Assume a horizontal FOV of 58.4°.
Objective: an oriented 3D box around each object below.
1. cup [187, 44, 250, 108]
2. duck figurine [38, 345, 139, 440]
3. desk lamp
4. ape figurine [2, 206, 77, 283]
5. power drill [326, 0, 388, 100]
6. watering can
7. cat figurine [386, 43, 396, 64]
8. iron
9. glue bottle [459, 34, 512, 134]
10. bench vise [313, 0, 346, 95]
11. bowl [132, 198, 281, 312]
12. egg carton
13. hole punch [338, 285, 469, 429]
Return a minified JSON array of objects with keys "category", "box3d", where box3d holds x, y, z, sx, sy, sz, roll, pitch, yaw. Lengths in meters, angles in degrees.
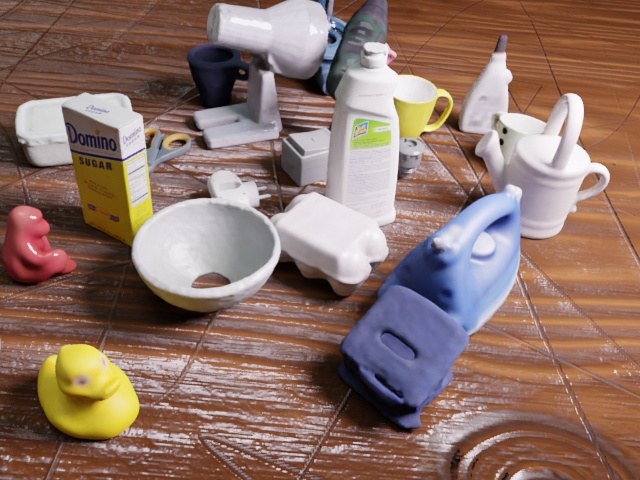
[{"category":"cup","box3d":[-0.170,-0.278,0.998,0.117,0.095,0.092,18,43,14]},{"category":"duck figurine","box3d":[-0.224,0.131,0.539,0.104,0.086,0.078,23,45,19]},{"category":"desk lamp","box3d":[-0.097,-0.270,0.907,0.204,0.214,0.117,-15,45,-22]},{"category":"ape figurine","box3d":[-0.335,0.001,0.669,0.076,0.092,0.077,-16,46,-22]},{"category":"power drill","box3d":[0.058,-0.250,0.905,0.075,0.208,0.230,12,42,8]},{"category":"watering can","box3d":[0.302,-0.104,0.778,0.173,0.194,0.100,-4,42,-10]},{"category":"cat figurine","box3d":[0.088,-0.350,1.088,0.067,0.118,0.127,-17,46,-23]},{"category":"iron","box3d":[0.187,0.001,0.687,0.118,0.141,0.259,33,48,28]},{"category":"glue bottle","box3d":[0.289,-0.262,0.969,0.078,0.173,0.037,5,41,0]},{"category":"bench vise","box3d":[-0.009,-0.408,1.067,0.122,0.220,0.206,-24,49,-29]},{"category":"bowl","box3d":[-0.131,0.028,0.673,0.167,0.075,0.167,3,42,-3]},{"category":"egg carton","box3d":[0.007,0.003,0.720,0.150,0.069,0.107,25,45,21]},{"category":"hole punch","box3d":[0.083,0.117,0.584,0.108,0.091,0.101,34,49,29]}]
